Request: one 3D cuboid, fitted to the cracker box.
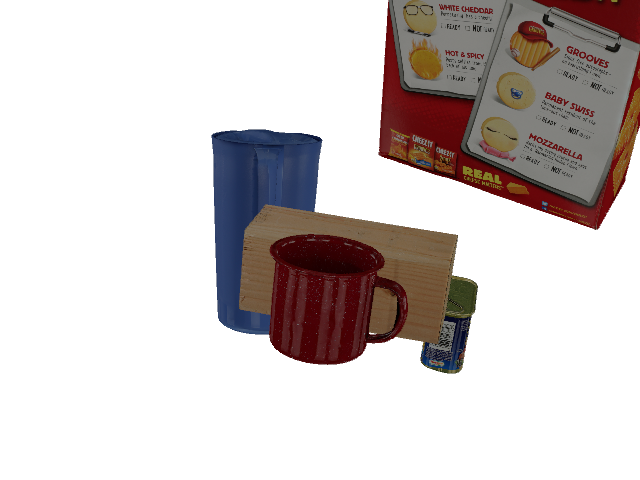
[{"bbox_3d":[0.128,-0.129,0.676,0.164,0.214,0.072,21,46,21],"label":"cracker box"}]

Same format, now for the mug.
[{"bbox_3d":[0.013,0.050,0.865,0.117,0.081,0.093,10,20,10],"label":"mug"}]

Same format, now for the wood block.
[{"bbox_3d":[0.029,0.033,1.093,0.206,0.091,0.090,10,22,9],"label":"wood block"}]

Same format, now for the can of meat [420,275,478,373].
[{"bbox_3d":[0.155,0.101,1.299,0.057,0.084,0.102,10,24,7],"label":"can of meat"}]

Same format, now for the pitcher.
[{"bbox_3d":[-0.069,-0.011,1.297,0.145,0.243,0.148,12,16,38],"label":"pitcher"}]
